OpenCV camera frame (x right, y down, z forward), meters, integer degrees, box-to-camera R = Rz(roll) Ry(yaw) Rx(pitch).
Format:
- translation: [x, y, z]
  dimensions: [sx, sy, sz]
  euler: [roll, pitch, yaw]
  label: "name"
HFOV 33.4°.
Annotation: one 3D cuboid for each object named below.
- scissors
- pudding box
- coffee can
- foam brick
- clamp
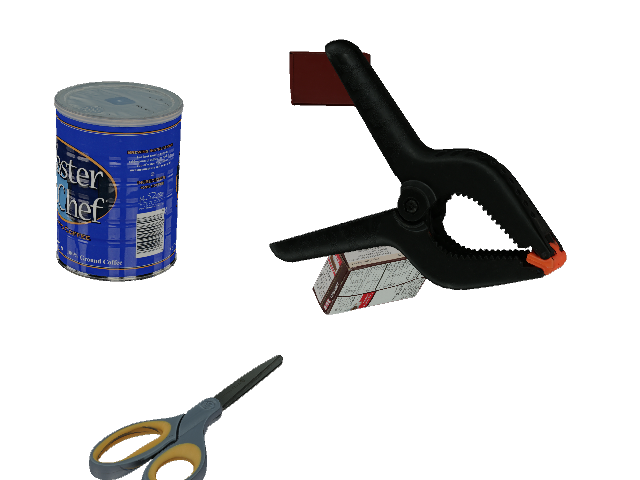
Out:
- translation: [-0.082, 0.146, 0.835]
  dimensions: [0.201, 0.016, 0.096]
  euler: [-20, 34, -34]
  label: "scissors"
- translation: [0.058, 0.029, 1.076]
  dimensions: [0.113, 0.039, 0.090]
  euler: [-12, -31, -25]
  label: "pudding box"
- translation: [-0.168, -0.051, 0.888]
  dimensions: [0.103, 0.140, 0.103]
  euler: [5, 24, -2]
  label: "coffee can"
- translation: [0.009, -0.159, 1.049]
  dimensions: [0.078, 0.051, 0.053]
  euler: [1, 12, -3]
  label: "foam brick"
- translation: [0.066, -0.036, 0.712]
  dimensions: [0.210, 0.165, 0.036]
  euler: [19, 21, 27]
  label: "clamp"
